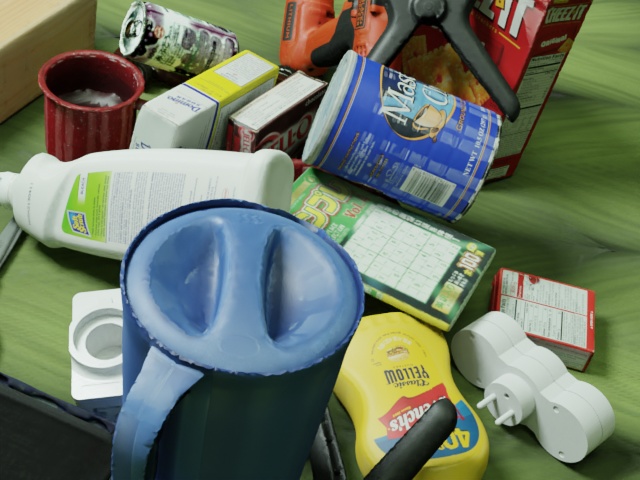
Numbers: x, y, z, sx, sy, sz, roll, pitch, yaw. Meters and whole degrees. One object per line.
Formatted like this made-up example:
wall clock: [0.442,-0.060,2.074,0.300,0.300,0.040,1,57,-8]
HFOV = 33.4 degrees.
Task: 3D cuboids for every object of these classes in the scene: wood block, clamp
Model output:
wood block: [-0.311,-0.183,1.017,0.091,0.090,0.205,26,43,13]
clamp: [0.108,-0.201,0.962,0.164,0.210,0.036,8,-1,4]
clamp: [0.013,0.174,0.721,0.120,0.039,0.171,3,56,43]

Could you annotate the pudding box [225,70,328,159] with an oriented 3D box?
pudding box: [-0.042,-0.093,0.986,0.039,0.090,0.113,29,45,19]

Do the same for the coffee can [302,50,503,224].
coffee can: [0.068,-0.087,0.906,0.140,0.103,0.102,22,41,-8]

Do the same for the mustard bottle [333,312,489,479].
mustard bottle: [0.070,0.141,0.785,0.096,0.058,0.192,-6,46,-16]

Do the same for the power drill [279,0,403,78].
power drill: [0.029,-0.240,1.071,0.057,0.184,0.188,9,-2,-28]

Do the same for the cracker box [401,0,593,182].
cracker box: [0.151,-0.187,1.042,0.071,0.214,0.164,-17,50,-36]

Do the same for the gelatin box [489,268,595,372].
gelatin box: [0.189,0.068,0.916,0.089,0.030,0.073,14,43,2]

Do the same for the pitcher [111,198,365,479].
pitcher: [-0.066,0.109,0.646,0.149,0.243,0.145,-6,45,-20]

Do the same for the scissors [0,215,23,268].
scissors: [-0.288,0.033,0.843,0.096,0.016,0.202,5,42,-9]

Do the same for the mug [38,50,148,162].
mug: [-0.197,-0.111,0.973,0.117,0.082,0.093,11,42,-2]

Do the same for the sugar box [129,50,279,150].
sugar box: [-0.106,-0.101,0.953,0.048,0.093,0.176,31,34,14]

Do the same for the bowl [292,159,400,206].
bowl: [-0.006,0.001,0.919,0.162,0.055,0.162,7,42,-7]

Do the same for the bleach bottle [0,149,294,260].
bleach bottle: [-0.150,-0.034,0.855,0.251,0.102,0.068,8,3,19]
